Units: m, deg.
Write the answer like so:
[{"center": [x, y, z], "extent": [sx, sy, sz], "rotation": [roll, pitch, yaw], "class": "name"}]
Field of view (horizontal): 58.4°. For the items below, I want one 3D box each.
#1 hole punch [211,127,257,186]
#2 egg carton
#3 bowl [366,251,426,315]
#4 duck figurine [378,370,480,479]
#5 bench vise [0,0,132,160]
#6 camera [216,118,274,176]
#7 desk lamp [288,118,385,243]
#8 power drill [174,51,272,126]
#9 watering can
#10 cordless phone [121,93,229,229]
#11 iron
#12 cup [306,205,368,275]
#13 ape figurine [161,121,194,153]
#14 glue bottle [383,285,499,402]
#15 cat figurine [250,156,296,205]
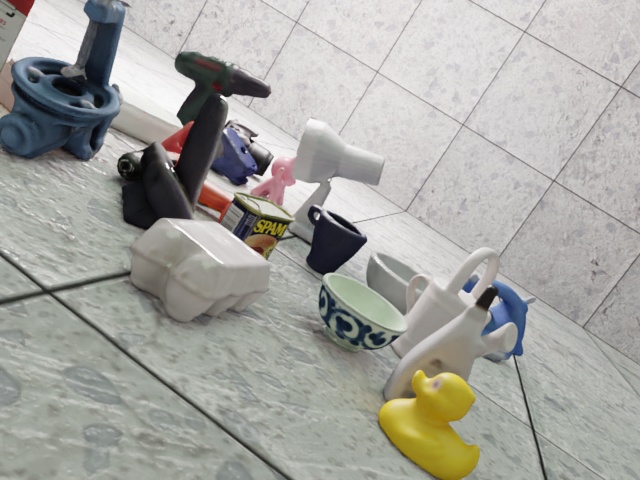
[{"center": [-0.178, -0.177, 1.213], "extent": [0.101, 0.091, 0.109], "rotation": [32, 12, -1], "class": "hole punch"}, {"center": [-0.119, 0.029, 0.586], "extent": [0.107, 0.069, 0.151], "rotation": [36, 12, 17], "class": "egg carton"}, {"center": [0.140, 0.093, 0.982], "extent": [0.167, 0.074, 0.167], "rotation": [31, 12, -7], "class": "bowl"}, {"center": [0.121, 0.176, 0.569], "extent": [0.104, 0.086, 0.078], "rotation": [38, 13, 25], "class": "duck figurine"}, {"center": [-0.301, -0.211, 0.717], "extent": [0.122, 0.219, 0.207], "rotation": [28, 12, -20], "class": "bench vise"}, {"center": [-0.175, -0.215, 1.348], "extent": [0.137, 0.100, 0.143], "rotation": [30, 12, -11], "class": "camera"}, {"center": [0.018, -0.101, 1.113], "extent": [0.203, 0.213, 0.118], "rotation": [32, 12, 0], "class": "desk lamp"}, {"center": [-0.250, -0.319, 1.315], "extent": [0.229, 0.208, 0.076], "rotation": [33, 12, 4], "class": "power drill"}, {"center": [0.199, 0.100, 0.814], "extent": [0.172, 0.194, 0.101], "rotation": [36, 12, 18], "class": "watering can"}, {"center": [-0.165, -0.102, 0.713], "extent": [0.094, 0.185, 0.147], "rotation": [24, 14, -34], "class": "cordless phone"}, {"center": [0.302, 0.129, 1.094], "extent": [0.259, 0.141, 0.118], "rotation": [26, 13, -30], "class": "iron"}, {"center": [0.009, 0.003, 0.957], "extent": [0.117, 0.095, 0.092], "rotation": [38, 13, 23], "class": "cup"}, {"center": [-0.238, -0.167, 1.013], "extent": [0.076, 0.092, 0.078], "rotation": [35, 12, 12], "class": "ape figurine"}, {"center": [0.146, 0.123, 0.636], "extent": [0.078, 0.173, 0.037], "rotation": [31, 12, -6], "class": "glue bottle"}, {"center": [-0.084, -0.137, 1.230], "extent": [0.067, 0.117, 0.128], "rotation": [32, 12, 0], "class": "cat figurine"}]
